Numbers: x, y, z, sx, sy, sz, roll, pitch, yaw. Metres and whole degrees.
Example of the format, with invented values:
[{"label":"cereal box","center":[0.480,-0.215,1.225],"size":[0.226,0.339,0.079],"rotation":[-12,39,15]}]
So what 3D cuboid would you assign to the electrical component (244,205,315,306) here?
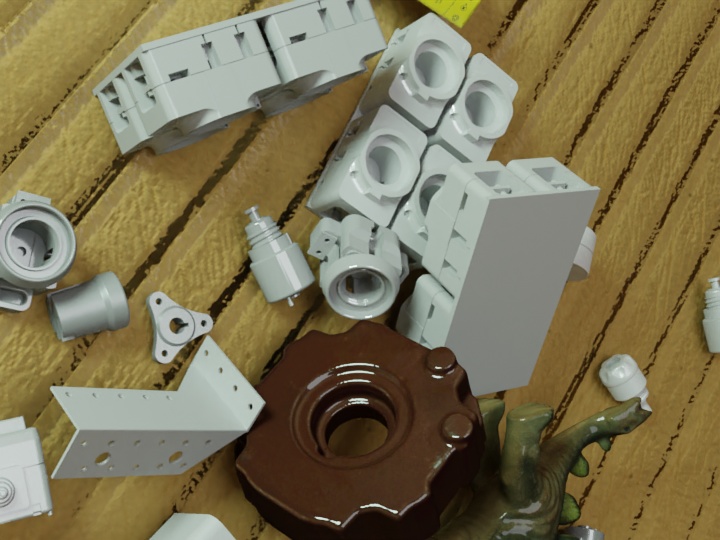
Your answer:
[{"label":"electrical component","center":[-0.065,-0.011,0.809],"size":[0.040,0.040,0.078],"rotation":[-30,97,-31]}]

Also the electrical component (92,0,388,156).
[{"label":"electrical component","center":[-0.083,-0.142,0.781],"size":[0.186,0.105,0.060],"rotation":[-25,95,-31]}]

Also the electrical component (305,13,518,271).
[{"label":"electrical component","center":[0.049,-0.104,0.880],"size":[0.105,0.060,0.186],"rotation":[35,66,-22]}]

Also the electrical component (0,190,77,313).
[{"label":"electrical component","center":[-0.220,-0.014,0.707],"size":[0.058,0.057,0.078],"rotation":[16,74,-28]}]

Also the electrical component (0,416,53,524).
[{"label":"electrical component","center":[-0.230,0.125,0.655],"size":[0.062,0.096,0.061],"rotation":[-10,87,-32]}]

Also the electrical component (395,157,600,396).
[{"label":"electrical component","center":[0.099,0.007,0.836],"size":[0.105,0.060,0.186],"rotation":[-7,126,-32]}]

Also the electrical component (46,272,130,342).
[{"label":"electrical component","center":[-0.186,0.026,0.732],"size":[0.046,0.040,0.040],"rotation":[-18,91,-27]}]

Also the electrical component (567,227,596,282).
[{"label":"electrical component","center":[0.139,-0.018,0.924],"size":[0.138,0.052,0.073],"rotation":[25,70,-25]}]

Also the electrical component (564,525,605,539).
[{"label":"electrical component","center":[0.188,0.251,0.916],"size":[0.044,0.044,0.065],"rotation":[23,66,-26]}]

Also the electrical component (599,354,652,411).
[{"label":"electrical component","center":[0.245,0.108,0.977],"size":[0.035,0.035,0.061],"rotation":[-44,107,-28]}]

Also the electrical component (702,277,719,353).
[{"label":"electrical component","center":[0.354,0.046,1.048],"size":[0.040,0.040,0.078],"rotation":[-12,88,-32]}]

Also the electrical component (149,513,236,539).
[{"label":"electrical component","center":[-0.100,0.225,0.727],"size":[0.057,0.078,0.113],"rotation":[-45,105,-31]}]

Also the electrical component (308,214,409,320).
[{"label":"electrical component","center":[0.000,0.000,0.810],"size":[0.078,0.058,0.057],"rotation":[25,33,-19]}]
